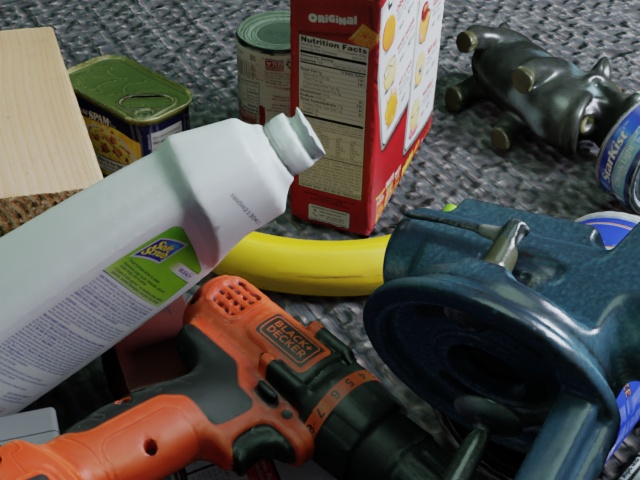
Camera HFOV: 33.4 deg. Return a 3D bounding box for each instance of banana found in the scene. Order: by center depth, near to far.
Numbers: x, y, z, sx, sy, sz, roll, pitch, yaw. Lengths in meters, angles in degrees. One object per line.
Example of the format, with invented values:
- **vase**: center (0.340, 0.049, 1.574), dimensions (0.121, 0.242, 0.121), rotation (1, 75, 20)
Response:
- **banana**: center (0.000, 0.010, 0.713), dimensions (0.197, 0.037, 0.069), rotation (-2, 31, -3)

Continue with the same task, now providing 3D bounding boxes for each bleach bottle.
- **bleach bottle**: center (-0.108, 0.012, 0.560), dimensions (0.251, 0.102, 0.068), rotation (-31, 64, 7)

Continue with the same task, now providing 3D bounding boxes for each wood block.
- **wood block**: center (-0.197, -0.048, 0.681), dimensions (0.090, 0.090, 0.206), rotation (-9, 39, -18)

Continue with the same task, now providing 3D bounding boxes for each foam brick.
- **foam brick**: center (-0.093, 0.074, 0.615), dimensions (0.053, 0.051, 0.078), rotation (-12, 39, -19)

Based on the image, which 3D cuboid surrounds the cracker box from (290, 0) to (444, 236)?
- **cracker box**: center (0.035, -0.137, 0.760), dimensions (0.072, 0.214, 0.164), rotation (13, 39, 16)

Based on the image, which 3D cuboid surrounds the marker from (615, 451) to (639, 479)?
- **marker**: center (0.189, 0.116, 0.589), dimensions (0.020, 0.020, 0.120), rotation (28, 45, 31)

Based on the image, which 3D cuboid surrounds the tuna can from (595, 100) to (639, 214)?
- **tuna can**: center (0.242, -0.061, 0.768), dimensions (0.086, 0.086, 0.034), rotation (-20, 44, -25)

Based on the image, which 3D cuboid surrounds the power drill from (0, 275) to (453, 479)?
- **power drill**: center (-0.046, 0.109, 0.501), dimensions (0.187, 0.057, 0.185), rotation (-29, 52, -36)

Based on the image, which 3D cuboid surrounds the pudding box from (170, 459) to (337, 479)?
- **pudding box**: center (-0.022, 0.118, 0.568), dimensions (0.113, 0.039, 0.090), rotation (-10, 39, -17)

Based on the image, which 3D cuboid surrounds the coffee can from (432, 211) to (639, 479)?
- **coffee can**: center (0.141, 0.061, 0.592), dimensions (0.103, 0.103, 0.140), rotation (26, 44, 30)

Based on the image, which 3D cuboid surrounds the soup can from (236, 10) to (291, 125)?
- **soup can**: center (-0.030, -0.117, 0.824), dimensions (0.068, 0.102, 0.068), rotation (0, 38, 0)

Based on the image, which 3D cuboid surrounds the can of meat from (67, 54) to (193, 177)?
- **can of meat**: center (-0.139, -0.077, 0.786), dimensions (0.102, 0.084, 0.057), rotation (29, 45, 32)
